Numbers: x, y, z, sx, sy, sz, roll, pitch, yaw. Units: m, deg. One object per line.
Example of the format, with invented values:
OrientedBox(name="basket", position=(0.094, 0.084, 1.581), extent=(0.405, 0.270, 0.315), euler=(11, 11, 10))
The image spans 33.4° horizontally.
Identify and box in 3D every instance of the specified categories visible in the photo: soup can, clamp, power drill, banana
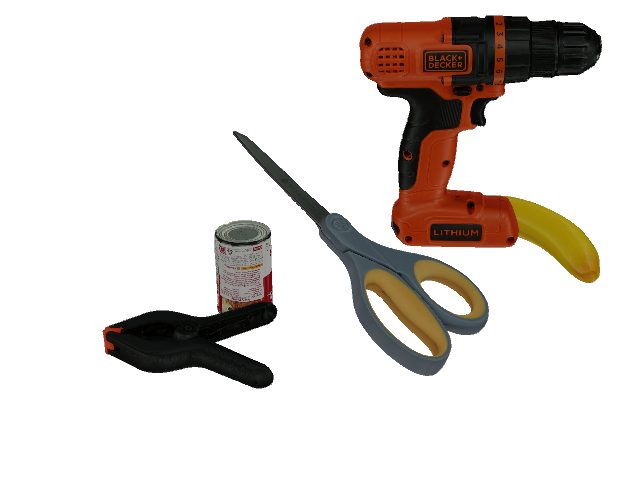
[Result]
OrientedBox(name="soup can", position=(-0.091, 0.035, 1.270), extent=(0.068, 0.102, 0.068), euler=(0, 25, 0))
OrientedBox(name="clamp", position=(-0.120, 0.092, 1.036), extent=(0.171, 0.039, 0.120), euler=(8, 26, 5))
OrientedBox(name="power drill", position=(0.125, -0.088, 0.854), extent=(0.184, 0.188, 0.057), euler=(1, 27, 7))
OrientedBox(name="banana", position=(0.203, -0.007, 1.032), extent=(0.069, 0.037, 0.198), euler=(-39, 38, -24))

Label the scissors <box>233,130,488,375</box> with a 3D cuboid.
OrientedBox(name="scissors", position=(0.029, -0.002, 0.649), extent=(0.096, 0.202, 0.016), euler=(-7, -40, -35))
